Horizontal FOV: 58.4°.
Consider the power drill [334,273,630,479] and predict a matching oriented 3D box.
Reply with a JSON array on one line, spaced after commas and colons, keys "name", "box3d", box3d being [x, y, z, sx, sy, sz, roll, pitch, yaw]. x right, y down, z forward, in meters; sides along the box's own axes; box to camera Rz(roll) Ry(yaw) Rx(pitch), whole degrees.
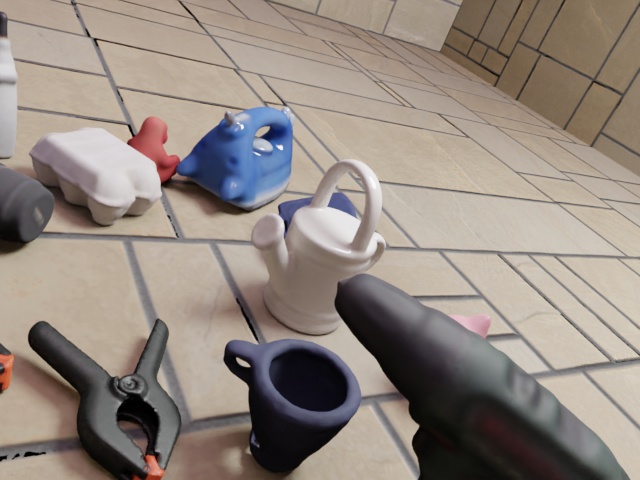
[{"name": "power drill", "box3d": [0.080, 0.156, 0.409, 0.229, 0.208, 0.076, 28, 29, 10]}]

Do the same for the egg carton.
[{"name": "egg carton", "box3d": [-0.274, -0.083, 0.710, 0.150, 0.069, 0.107, 32, 29, 16]}]

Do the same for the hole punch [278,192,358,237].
[{"name": "hole punch", "box3d": [-0.010, -0.015, 0.764, 0.101, 0.091, 0.108, 11, 30, -21]}]

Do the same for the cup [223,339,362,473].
[{"name": "cup", "box3d": [-0.036, 0.139, 0.474, 0.117, 0.095, 0.092, 26, 28, 5]}]

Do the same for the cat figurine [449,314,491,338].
[{"name": "cat figurine", "box3d": [0.150, 0.133, 0.596, 0.067, 0.118, 0.127, -5, 39, -41]}]

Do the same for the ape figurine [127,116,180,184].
[{"name": "ape figurine", "box3d": [-0.233, -0.127, 0.792, 0.077, 0.092, 0.076, 31, 29, 15]}]

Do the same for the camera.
[{"name": "camera", "box3d": [-0.349, -0.050, 0.565, 0.137, 0.101, 0.143, 23, 28, 0]}]

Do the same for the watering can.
[{"name": "watering can", "box3d": [0.007, 0.004, 0.634, 0.100, 0.194, 0.173, 35, 30, 22]}]

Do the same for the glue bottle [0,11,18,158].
[{"name": "glue bottle", "box3d": [-0.395, -0.192, 0.700, 0.078, 0.173, 0.037, 39, 32, 28]}]

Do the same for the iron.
[{"name": "iron", "box3d": [-0.094, -0.145, 0.873, 0.118, 0.141, 0.259, 30, 29, 14]}]
